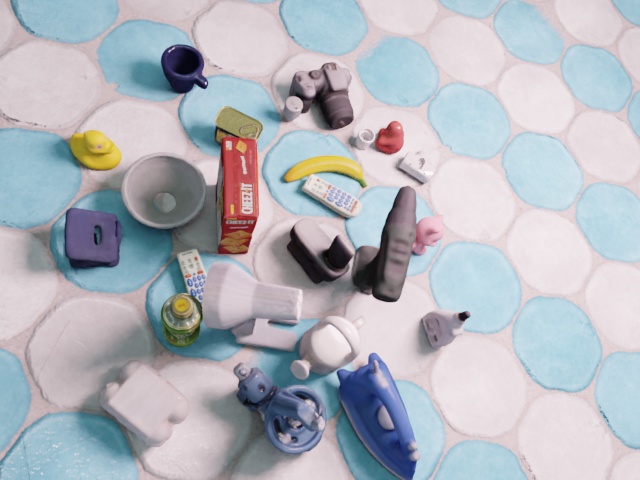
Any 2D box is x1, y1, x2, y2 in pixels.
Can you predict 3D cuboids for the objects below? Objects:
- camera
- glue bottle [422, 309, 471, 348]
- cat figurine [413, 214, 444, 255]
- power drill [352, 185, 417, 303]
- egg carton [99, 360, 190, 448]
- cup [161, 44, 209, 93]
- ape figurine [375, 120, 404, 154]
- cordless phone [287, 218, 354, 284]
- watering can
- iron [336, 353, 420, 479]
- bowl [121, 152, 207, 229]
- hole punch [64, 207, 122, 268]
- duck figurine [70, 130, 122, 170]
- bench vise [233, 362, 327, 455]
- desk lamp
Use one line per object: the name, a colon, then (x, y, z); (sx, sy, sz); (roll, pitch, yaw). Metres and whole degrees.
camera: (0.018, -0.333, 1.333); (0.143, 0.100, 0.137); (-14, 75, -18)
glue bottle: (0.266, 0.172, 1.178); (0.037, 0.173, 0.078); (-10, 74, -17)
cat figurine: (0.217, -0.008, 1.259); (0.128, 0.117, 0.067); (-19, 76, -19)
power drill: (0.135, 0.025, 1.177); (0.076, 0.208, 0.230); (13, 68, -9)
egg carton: (-0.317, 0.295, 1.043); (0.150, 0.069, 0.107); (38, 67, 1)
cup: (-0.293, -0.361, 1.267); (0.118, 0.095, 0.092); (41, 67, 2)
ape figurine: (0.170, -0.249, 1.346); (0.078, 0.092, 0.076); (-30, 80, -21)
cordless phone: (0.011, 0.004, 1.166); (0.094, 0.185, 0.147); (-41, 84, -23)
watering can: (0.022, 0.203, 1.093); (0.101, 0.194, 0.173); (32, 67, -1)
iron: (0.137, 0.346, 1.101); (0.119, 0.141, 0.258); (-23, 78, -20)
bowl: (-0.318, -0.092, 1.176); (0.168, 0.074, 0.167); (5, 70, -13)
hole punch: (-0.437, -0.006, 1.107); (0.101, 0.091, 0.108); (-2, 72, -15)
duck figurine: (-0.461, -0.196, 1.171); (0.104, 0.086, 0.077); (24, 67, -5)
bench vise: (-0.073, 0.304, 1.020); (0.207, 0.219, 0.121); (25, 67, -4)
desk lamp: (-0.120, 0.127, 1.074); (0.203, 0.213, 0.118); (12, 68, -10)
